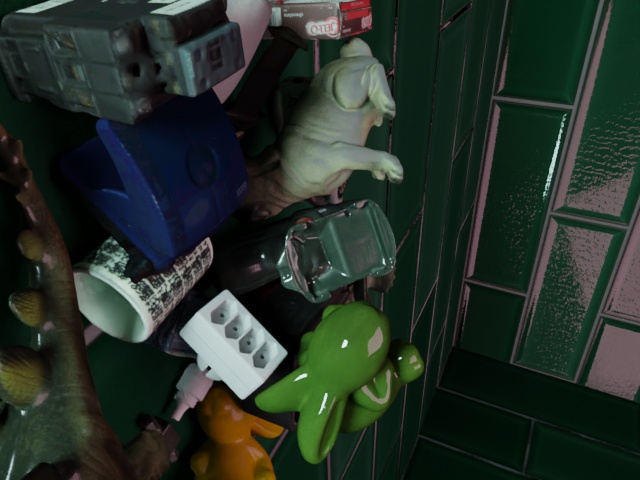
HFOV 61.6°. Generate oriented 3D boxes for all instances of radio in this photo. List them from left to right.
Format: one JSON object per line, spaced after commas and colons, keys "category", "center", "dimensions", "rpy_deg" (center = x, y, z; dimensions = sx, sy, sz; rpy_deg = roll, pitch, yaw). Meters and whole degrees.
{"category": "radio", "center": [-0.013, 0.106, 0.671], "dimensions": [0.229, 0.073, 0.130], "rpy_deg": [-48, 144, -51]}

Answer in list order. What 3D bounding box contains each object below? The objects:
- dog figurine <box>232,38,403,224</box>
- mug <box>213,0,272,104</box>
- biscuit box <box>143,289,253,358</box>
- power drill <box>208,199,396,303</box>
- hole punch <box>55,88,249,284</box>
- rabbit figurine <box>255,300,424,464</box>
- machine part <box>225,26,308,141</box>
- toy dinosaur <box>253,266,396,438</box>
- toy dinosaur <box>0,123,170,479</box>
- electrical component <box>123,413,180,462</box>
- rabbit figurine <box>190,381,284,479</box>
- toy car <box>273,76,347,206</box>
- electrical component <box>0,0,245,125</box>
{"category": "dog figurine", "center": [-0.023, -0.115, 0.578], "dimensions": [0.121, 0.191, 0.172], "rpy_deg": [161, -81, -84]}
{"category": "mug", "center": [-0.101, -0.168, 0.450], "dimensions": [0.109, 0.081, 0.107], "rpy_deg": [18, 93, -67]}
{"category": "biscuit box", "center": [-0.121, 0.094, 0.581], "dimensions": [0.202, 0.059, 0.063], "rpy_deg": [42, 63, -65]}
{"category": "power drill", "center": [-0.001, -0.002, 0.576], "dimensions": [0.232, 0.207, 0.085], "rpy_deg": [-21, 104, -18]}
{"category": "hole punch", "center": [-0.112, -0.054, 0.406], "dimensions": [0.115, 0.092, 0.142], "rpy_deg": [49, 40, -12]}
{"category": "rabbit figurine", "center": [0.014, 0.118, 0.512], "dimensions": [0.159, 0.121, 0.170], "rpy_deg": [-41, 156, -21]}
{"category": "machine part", "center": [-0.063, -0.148, 0.534], "dimensions": [0.139, 0.039, 0.084], "rpy_deg": [-51, -179, 29]}
{"category": "toy dinosaur", "center": [0.010, 0.138, 0.864], "dimensions": [0.405, 0.131, 0.192], "rpy_deg": [-39, 126, -50]}
{"category": "toy dinosaur", "center": [-0.175, 0.167, 0.345], "dimensions": [0.198, 0.105, 0.471], "rpy_deg": [86, -4, -79]}
{"category": "electrical component", "center": [-0.179, 0.226, 0.572], "dimensions": [0.093, 0.021, 0.063], "rpy_deg": [81, 32, -47]}
{"category": "rabbit figurine", "center": [-0.103, 0.254, 0.661], "dimensions": [0.162, 0.122, 0.173], "rpy_deg": [-15, 98, -68]}
{"category": "toy car", "center": [-0.012, -0.117, 0.699], "dimensions": [0.201, 0.074, 0.056], "rpy_deg": [81, 28, -44]}
{"category": "electrical component", "center": [-0.120, -0.127, 0.351], "dimensions": [0.115, 0.134, 0.058], "rpy_deg": [-51, 147, -42]}
